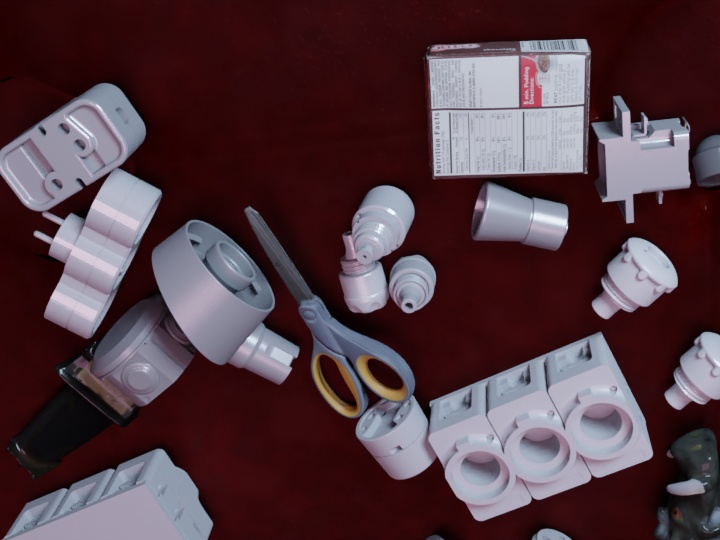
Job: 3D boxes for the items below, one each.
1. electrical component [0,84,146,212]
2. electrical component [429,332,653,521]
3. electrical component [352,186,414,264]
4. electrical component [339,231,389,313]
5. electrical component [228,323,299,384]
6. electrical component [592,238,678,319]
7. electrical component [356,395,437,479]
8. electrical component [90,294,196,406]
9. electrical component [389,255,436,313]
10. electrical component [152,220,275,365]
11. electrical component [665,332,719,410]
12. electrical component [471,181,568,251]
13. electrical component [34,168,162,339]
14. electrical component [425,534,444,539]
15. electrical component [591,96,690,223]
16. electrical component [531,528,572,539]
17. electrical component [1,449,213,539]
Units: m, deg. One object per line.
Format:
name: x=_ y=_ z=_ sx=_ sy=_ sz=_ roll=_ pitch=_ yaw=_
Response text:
electrical component: x=-0.208 y=-0.091 z=0.784 sx=0.095 sy=0.059 sz=0.053 roll=-28 pitch=108 yaw=17
electrical component: x=0.139 y=0.126 z=0.840 sx=0.150 sy=0.061 sz=0.089 roll=-25 pitch=109 yaw=16
electrical component: x=0.013 y=-0.029 z=0.780 sx=0.040 sy=0.078 sz=0.040 roll=9 pitch=124 yaw=13
electrical component: x=0.000 y=0.000 z=0.815 sx=0.035 sy=0.035 sz=0.061 roll=-12 pitch=110 yaw=12
electrical component: x=-0.076 y=0.065 z=0.851 sx=0.046 sy=0.040 sz=0.040 roll=29 pitch=114 yaw=-12
electrical component: x=0.198 y=0.010 z=0.792 sx=0.048 sy=0.048 sz=0.062 roll=37 pitch=119 yaw=-10
electrical component: x=0.032 y=0.134 z=0.861 sx=0.055 sy=0.055 sz=0.047 roll=-27 pitch=112 yaw=17
electrical component: x=-0.167 y=0.062 z=0.838 sx=0.080 sy=0.080 sz=0.051 roll=-39 pitch=110 yaw=20
electrical component: x=0.038 y=0.014 z=0.802 sx=0.035 sy=0.061 sz=0.035 roll=2 pitch=114 yaw=6
electrical component: x=-0.113 y=0.014 z=0.801 sx=0.064 sy=0.099 sz=0.099 roll=-42 pitch=103 yaw=15
electrical component: x=0.260 y=0.081 z=0.817 sx=0.048 sy=0.048 sz=0.062 roll=35 pitch=120 yaw=-9
electrical component: x=0.118 y=-0.037 z=0.782 sx=0.065 sy=0.044 sz=0.044 roll=12 pitch=115 yaw=-4
electrical component: x=-0.212 y=-0.019 z=0.821 sx=0.074 sy=0.052 sz=0.138 roll=28 pitch=114 yaw=-6
electrical component: x=0.026 y=0.280 z=0.916 sx=0.074 sy=0.052 sz=0.138 roll=37 pitch=100 yaw=-10
electrical component: x=0.198 y=-0.079 z=0.754 sx=0.064 sy=0.042 sz=0.081 roll=-6 pitch=114 yaw=5
electrical component: x=0.155 y=0.252 z=0.904 sx=0.045 sy=0.045 sz=0.055 roll=22 pitch=114 yaw=-3
electrical component: x=-0.215 y=0.224 z=0.924 sx=0.150 sy=0.061 sz=0.089 roll=-24 pitch=109 yaw=16
